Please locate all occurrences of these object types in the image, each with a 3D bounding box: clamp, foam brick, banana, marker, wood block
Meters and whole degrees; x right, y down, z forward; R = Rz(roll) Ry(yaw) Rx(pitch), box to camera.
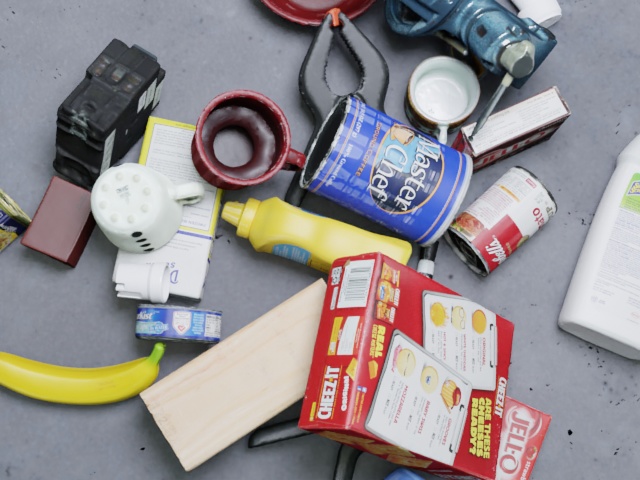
[{"bbox_3d":[0.040,-0.135,1.110,0.164,0.036,0.210,-4,99,-7],"label":"clamp"},{"bbox_3d":[-0.262,-0.017,1.092,0.053,0.051,0.078,25,81,1],"label":"foam brick"},{"bbox_3d":[0.013,0.185,1.077,0.120,0.039,0.171,37,76,-1],"label":"clamp"},{"bbox_3d":[-0.244,0.134,1.066,0.198,0.037,0.069,-4,110,6],"label":"banana"},{"bbox_3d":[0.106,0.053,1.113,0.020,0.020,0.121,11,80,-1],"label":"marker"},{"bbox_3d":[-0.064,0.133,1.056,0.206,0.091,0.090,-32,85,-8],"label":"wood block"}]

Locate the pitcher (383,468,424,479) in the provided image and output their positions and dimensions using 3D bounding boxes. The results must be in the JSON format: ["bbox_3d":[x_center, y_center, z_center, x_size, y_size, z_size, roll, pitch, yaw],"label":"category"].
[{"bbox_3d":[0.023,0.327,1.004,0.242,0.149,0.145,-41,84,-11],"label":"pitcher"}]

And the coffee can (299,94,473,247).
[{"bbox_3d":[0.065,-0.068,1.054,0.140,0.103,0.103,25,80,-12],"label":"coffee can"}]

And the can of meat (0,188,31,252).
[{"bbox_3d":[-0.342,-0.012,1.063,0.084,0.102,0.057,-44,85,-6],"label":"can of meat"}]

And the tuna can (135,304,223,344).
[{"bbox_3d":[-0.141,0.084,1.063,0.086,0.086,0.034,4,83,-2],"label":"tuna can"}]

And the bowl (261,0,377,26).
[{"bbox_3d":[-0.003,-0.298,1.147,0.162,0.055,0.162,0,81,-2],"label":"bowl"}]

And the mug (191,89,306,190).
[{"bbox_3d":[-0.071,-0.091,1.055,0.117,0.082,0.093,14,81,-13],"label":"mug"}]

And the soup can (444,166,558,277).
[{"bbox_3d":[0.186,-0.020,1.104,0.102,0.068,0.068,-41,85,-9],"label":"soup can"}]

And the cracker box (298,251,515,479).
[{"bbox_3d":[0.087,0.125,1.007,0.213,0.072,0.164,27,66,-39],"label":"cracker box"}]

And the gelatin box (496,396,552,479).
[{"bbox_3d":[0.185,0.205,1.085,0.073,0.030,0.089,24,81,1],"label":"gelatin box"}]

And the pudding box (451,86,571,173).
[{"bbox_3d":[0.194,-0.110,1.108,0.113,0.090,0.039,-26,82,-7],"label":"pudding box"}]

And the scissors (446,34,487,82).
[{"bbox_3d":[0.172,-0.268,1.170,0.096,0.016,0.202,-4,81,-3],"label":"scissors"}]

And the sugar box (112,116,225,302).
[{"bbox_3d":[-0.149,-0.031,1.103,0.093,0.048,0.176,12,84,0],"label":"sugar box"}]

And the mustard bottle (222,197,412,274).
[{"bbox_3d":[-0.007,0.001,1.077,0.191,0.096,0.058,19,81,1],"label":"mustard bottle"}]

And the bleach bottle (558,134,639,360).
[{"bbox_3d":[0.336,-0.009,1.112,0.102,0.068,0.250,24,78,-1],"label":"bleach bottle"}]
